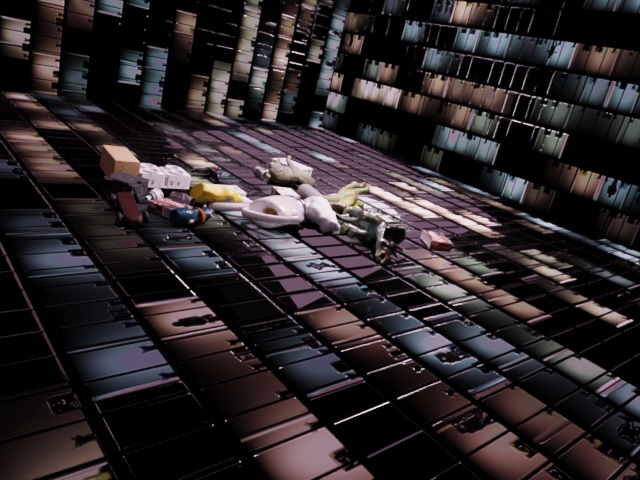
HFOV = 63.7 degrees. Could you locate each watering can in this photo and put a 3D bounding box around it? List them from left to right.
[{"bbox_3d":[-0.194,-0.105,1.775,0.349,0.103,0.226,13,15,29],"label":"watering can"}]

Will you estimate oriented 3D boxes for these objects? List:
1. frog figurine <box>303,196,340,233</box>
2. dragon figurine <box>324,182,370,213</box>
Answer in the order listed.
[{"bbox_3d":[0.006,-0.093,1.850,0.136,0.123,0.160,24,-4,-39],"label":"frog figurine"},{"bbox_3d":[0.079,-0.192,2.214,0.243,0.120,0.416,3,19,-8],"label":"dragon figurine"}]
